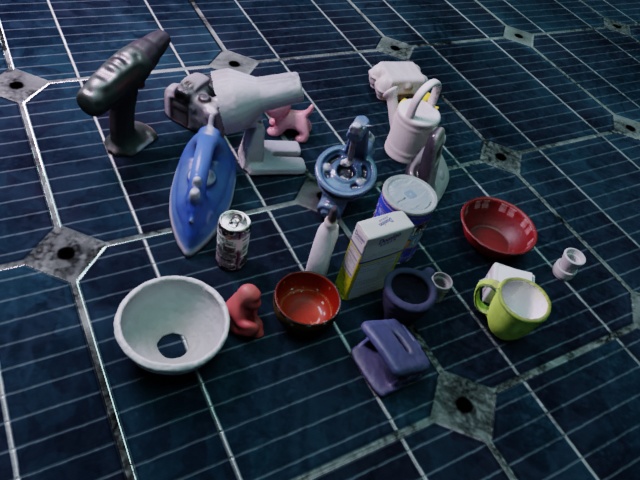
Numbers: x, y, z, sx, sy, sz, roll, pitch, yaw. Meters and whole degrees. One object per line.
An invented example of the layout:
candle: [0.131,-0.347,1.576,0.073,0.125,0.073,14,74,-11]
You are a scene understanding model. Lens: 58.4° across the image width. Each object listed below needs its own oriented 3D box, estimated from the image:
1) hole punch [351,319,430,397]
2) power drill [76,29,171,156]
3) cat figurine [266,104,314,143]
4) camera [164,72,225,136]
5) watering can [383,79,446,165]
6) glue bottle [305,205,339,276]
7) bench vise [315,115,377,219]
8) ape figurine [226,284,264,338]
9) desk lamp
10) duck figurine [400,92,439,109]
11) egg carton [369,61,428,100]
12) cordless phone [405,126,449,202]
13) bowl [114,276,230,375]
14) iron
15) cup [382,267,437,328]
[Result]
hole punch: [0.116,0.175,0.911,0.101,0.091,0.108,-18,55,-28]
power drill: [-0.370,-0.278,1.115,0.075,0.208,0.230,26,47,10]
cat figurine: [-0.075,-0.287,1.263,0.128,0.118,0.067,10,47,-5]
camera: [-0.247,-0.312,1.252,0.143,0.101,0.137,28,48,12]
watering can: [0.209,-0.275,1.274,0.172,0.194,0.101,25,47,9]
glue bottle: [0.009,0.004,0.982,0.037,0.173,0.078,19,47,3]
bench vise: [0.057,-0.172,1.123,0.121,0.220,0.207,11,47,-4]
ape figurine: [-0.116,0.106,0.912,0.076,0.092,0.078,18,47,3]
desk lamp: [-0.119,-0.241,1.144,0.203,0.213,0.117,-3,49,-17]
duck figurine: [0.244,-0.326,1.405,0.104,0.086,0.078,34,49,17]
egg carton: [0.204,-0.410,1.483,0.150,0.069,0.107,-7,51,-20]
cordless phone: [0.238,-0.168,1.191,0.094,0.185,0.148,25,47,9]
bowl: [-0.221,0.140,0.865,0.167,0.075,0.167,8,47,-8]
iron: [-0.216,-0.108,1.047,0.119,0.141,0.258,8,47,-8]
cup: [0.151,0.101,0.984,0.091,0.095,0.118,37,50,19]
